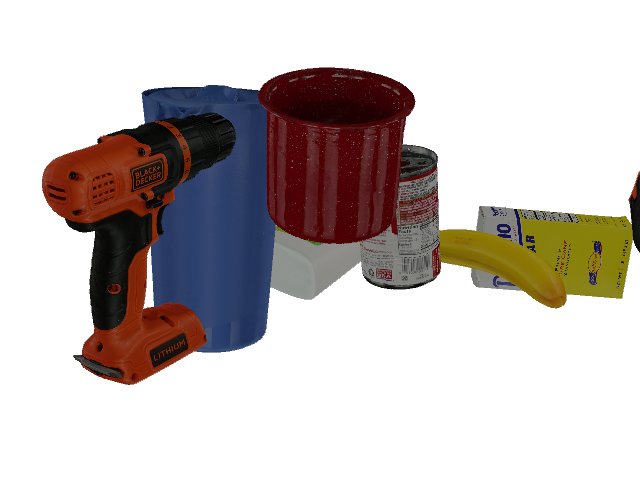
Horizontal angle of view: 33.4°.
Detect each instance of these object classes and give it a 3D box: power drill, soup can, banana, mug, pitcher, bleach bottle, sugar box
[{"bbox_3d":[-0.129,0.002,0.821,0.057,0.188,0.184,14,26,34],"label":"power drill"},{"bbox_3d":[0.064,-0.019,0.873,0.068,0.102,0.068,-4,24,2],"label":"soup can"},{"bbox_3d":[0.165,0.023,1.036,0.198,0.037,0.069,16,46,42],"label":"banana"},{"bbox_3d":[0.015,-0.056,0.658,0.093,0.081,0.117,21,35,29],"label":"mug"},{"bbox_3d":[-0.096,-0.026,1.017,0.149,0.243,0.145,-3,16,-20],"label":"pitcher"},{"bbox_3d":[0.030,-0.021,1.275,0.103,0.068,0.250,22,39,30],"label":"bleach bottle"},{"bbox_3d":[0.271,0.014,1.256,0.176,0.093,0.048,3,21,0],"label":"sugar box"}]

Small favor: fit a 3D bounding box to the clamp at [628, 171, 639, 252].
[{"bbox_3d":[0.269,0.015,0.694,0.120,0.039,0.171,-3,46,-21],"label":"clamp"}]
